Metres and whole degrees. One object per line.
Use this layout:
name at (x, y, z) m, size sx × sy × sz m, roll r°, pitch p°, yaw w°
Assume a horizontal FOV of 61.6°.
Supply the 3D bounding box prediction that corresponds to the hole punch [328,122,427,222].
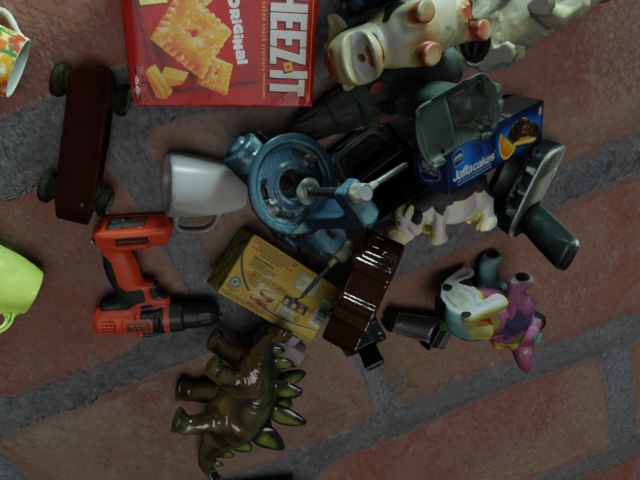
hole punch at (0.078, -0.096, 0.741) m, size 0.142 × 0.092 × 0.115 m, roll -38°, pitch 143°, yaw 7°

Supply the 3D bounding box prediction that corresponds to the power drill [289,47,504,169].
power drill at (0.093, -0.151, 0.632) m, size 0.232 × 0.207 × 0.085 m, roll -29°, pitch 117°, yaw -9°

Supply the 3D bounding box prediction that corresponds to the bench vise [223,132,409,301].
bench vise at (-0.005, -0.038, 0.641) m, size 0.129 × 0.241 × 0.223 m, roll -43°, pitch 115°, yaw -23°

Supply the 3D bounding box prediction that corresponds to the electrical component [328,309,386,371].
electrical component at (0.061, 0.147, 0.844) m, size 0.075 × 0.119 × 0.047 m, roll -26°, pitch 121°, yaw 6°

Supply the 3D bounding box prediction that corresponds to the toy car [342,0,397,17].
toy car at (0.061, -0.325, 0.583) m, size 0.109 × 0.161 × 0.103 m, roll -22°, pitch 86°, yaw -7°

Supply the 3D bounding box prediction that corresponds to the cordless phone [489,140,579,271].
cordless phone at (0.315, -0.053, 0.747) m, size 0.089 × 0.184 × 0.146 m, roll 12°, pitch 116°, yaw -13°

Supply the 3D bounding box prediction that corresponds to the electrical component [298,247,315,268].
electrical component at (-0.002, -0.002, 0.803) m, size 0.063 × 0.021 × 0.093 m, roll -8°, pitch 119°, yaw -8°

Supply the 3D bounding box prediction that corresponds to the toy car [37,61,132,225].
toy car at (-0.289, -0.116, 0.661) m, size 0.089 × 0.053 × 0.202 m, roll 13°, pitch 113°, yaw -10°

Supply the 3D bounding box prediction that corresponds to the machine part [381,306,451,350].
machine part at (0.171, 0.147, 0.915) m, size 0.139 × 0.039 × 0.084 m, roll 18°, pitch 118°, yaw -22°

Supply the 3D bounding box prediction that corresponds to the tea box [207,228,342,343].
tea box at (-0.065, 0.067, 0.786) m, size 0.169 × 0.068 × 0.098 m, roll 36°, pitch 83°, yaw -25°

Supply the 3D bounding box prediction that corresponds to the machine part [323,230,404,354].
machine part at (0.058, 0.073, 0.750) m, size 0.056 × 0.179 × 0.179 m, roll 24°, pitch 114°, yaw 6°

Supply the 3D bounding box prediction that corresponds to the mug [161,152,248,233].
mug at (-0.150, -0.059, 0.708) m, size 0.107 × 0.081 × 0.109 m, roll -1°, pitch 113°, yaw -23°

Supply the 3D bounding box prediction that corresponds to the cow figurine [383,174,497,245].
cow figurine at (0.170, -0.047, 0.786) m, size 0.167 × 0.068 × 0.098 m, roll -15°, pitch 115°, yaw -7°

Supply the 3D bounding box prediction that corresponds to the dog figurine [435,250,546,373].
dog figurine at (0.290, 0.142, 0.890) m, size 0.191 × 0.109 × 0.219 m, roll -31°, pitch 126°, yaw -14°

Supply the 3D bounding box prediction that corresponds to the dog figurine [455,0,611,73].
dog figurine at (0.277, -0.285, 0.672) m, size 0.190 × 0.172 × 0.121 m, roll -18°, pitch 85°, yaw -30°

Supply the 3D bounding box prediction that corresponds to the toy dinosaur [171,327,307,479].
toy dinosaur at (-0.137, 0.280, 0.873) m, size 0.198 × 0.105 × 0.471 m, roll 22°, pitch 129°, yaw -18°

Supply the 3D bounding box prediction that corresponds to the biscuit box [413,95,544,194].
biscuit box at (0.211, -0.129, 0.705) m, size 0.203 × 0.059 × 0.062 m, roll -29°, pitch 126°, yaw -28°

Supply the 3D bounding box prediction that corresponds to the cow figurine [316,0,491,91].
cow figurine at (0.083, -0.227, 0.596) m, size 0.195 × 0.127 × 0.085 m, roll -34°, pitch 119°, yaw -27°
